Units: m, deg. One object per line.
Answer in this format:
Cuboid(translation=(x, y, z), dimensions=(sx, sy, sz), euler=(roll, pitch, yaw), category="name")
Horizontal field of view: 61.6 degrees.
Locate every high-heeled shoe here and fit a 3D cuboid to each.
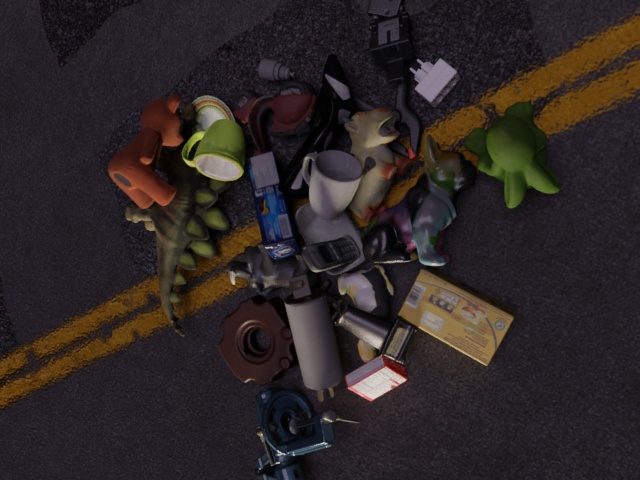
Cuboid(translation=(-0.019, -0.201, 0.967), dimensions=(0.086, 0.145, 0.248), euler=(20, 119, 61), category="high-heeled shoe")

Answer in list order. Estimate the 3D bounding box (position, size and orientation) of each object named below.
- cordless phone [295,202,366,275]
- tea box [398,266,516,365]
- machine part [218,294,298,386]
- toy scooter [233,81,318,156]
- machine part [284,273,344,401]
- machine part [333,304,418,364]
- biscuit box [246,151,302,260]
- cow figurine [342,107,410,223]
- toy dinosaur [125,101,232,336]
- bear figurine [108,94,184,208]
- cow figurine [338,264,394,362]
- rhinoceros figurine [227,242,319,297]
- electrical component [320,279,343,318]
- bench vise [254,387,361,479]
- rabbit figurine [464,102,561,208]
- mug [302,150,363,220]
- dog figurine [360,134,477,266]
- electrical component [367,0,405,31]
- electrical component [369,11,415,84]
Cuboid(translation=(-0.002, -0.004, 0.946), dimensions=(0.089, 0.184, 0.146), euler=(-34, 79, 24), category="cordless phone")
Cuboid(translation=(0.233, 0.125, 0.916), dimensions=(0.170, 0.068, 0.098), euler=(30, 103, 17), category="tea box")
Cuboid(translation=(-0.118, 0.198, 1.066), dimensions=(0.180, 0.056, 0.179), euler=(0, 91, 23), category="machine part")
Cuboid(translation=(-0.086, -0.227, 1.034), dimensions=(0.184, 0.075, 0.135), euler=(-2, 90, 25), category="toy scooter")
Cuboid(translation=(-0.009, 0.176, 0.963), dimensions=(0.079, 0.079, 0.243), euler=(-7, 103, 22), category="machine part")
Cuboid(translation=(0.093, 0.153, 0.922), dimensions=(0.139, 0.039, 0.084), euler=(22, 102, 8), category="machine part")
Cuboid(translation=(-0.087, -0.065, 1.003), dimensions=(0.059, 0.062, 0.203), euler=(-16, 63, 4), category="biscuit box")
Cuboid(translation=(0.085, -0.140, 0.943), dimensions=(0.127, 0.085, 0.194), euler=(34, 125, 21), category="cow figurine")
Cuboid(translation=(-0.291, -0.047, 1.104), dimensions=(0.199, 0.105, 0.470), euler=(13, 97, 20), category="toy dinosaur")
Cuboid(translation=(-0.311, -0.174, 1.027), dimensions=(0.120, 0.131, 0.196), euler=(-4, 49, 44), category="bear figurine")
Cuboid(translation=(0.096, 0.133, 0.975), dimensions=(0.098, 0.068, 0.167), euler=(-16, 87, 11), category="cow figurine")
Cuboid(translation=(-0.091, 0.057, 1.048), dimensions=(0.191, 0.073, 0.112), euler=(8, 102, 21), category="rhinoceros figurine")
Cuboid(translation=(0.002, 0.135, 1.021), dimensions=(0.078, 0.045, 0.102), euler=(45, 106, 13), category="electrical component")
Cuboid(translation=(-0.045, 0.371, 0.989), dimensions=(0.240, 0.129, 0.224), euler=(-35, 54, 42), category="bench vise")
Cuboid(translation=(0.293, -0.131, 0.832), dimensions=(0.121, 0.170, 0.159), euler=(-22, 82, 22), category="rabbit figurine")
Cuboid(translation=(0.011, -0.092, 0.916), dimensions=(0.110, 0.081, 0.107), euler=(32, 136, 19), category="mug")
Cuboid(translation=(0.167, -0.066, 0.922), dimensions=(0.192, 0.108, 0.219), euler=(3, 88, 25), category="dog figurine")
Cuboid(translation=(0.122, -0.422, 0.973), dimensions=(0.063, 0.021, 0.094), euler=(21, 98, 19), category="electrical component")
Cuboid(translation=(0.125, -0.334, 0.939), dimensions=(0.075, 0.047, 0.119), euler=(-5, 63, 23), category="electrical component")
